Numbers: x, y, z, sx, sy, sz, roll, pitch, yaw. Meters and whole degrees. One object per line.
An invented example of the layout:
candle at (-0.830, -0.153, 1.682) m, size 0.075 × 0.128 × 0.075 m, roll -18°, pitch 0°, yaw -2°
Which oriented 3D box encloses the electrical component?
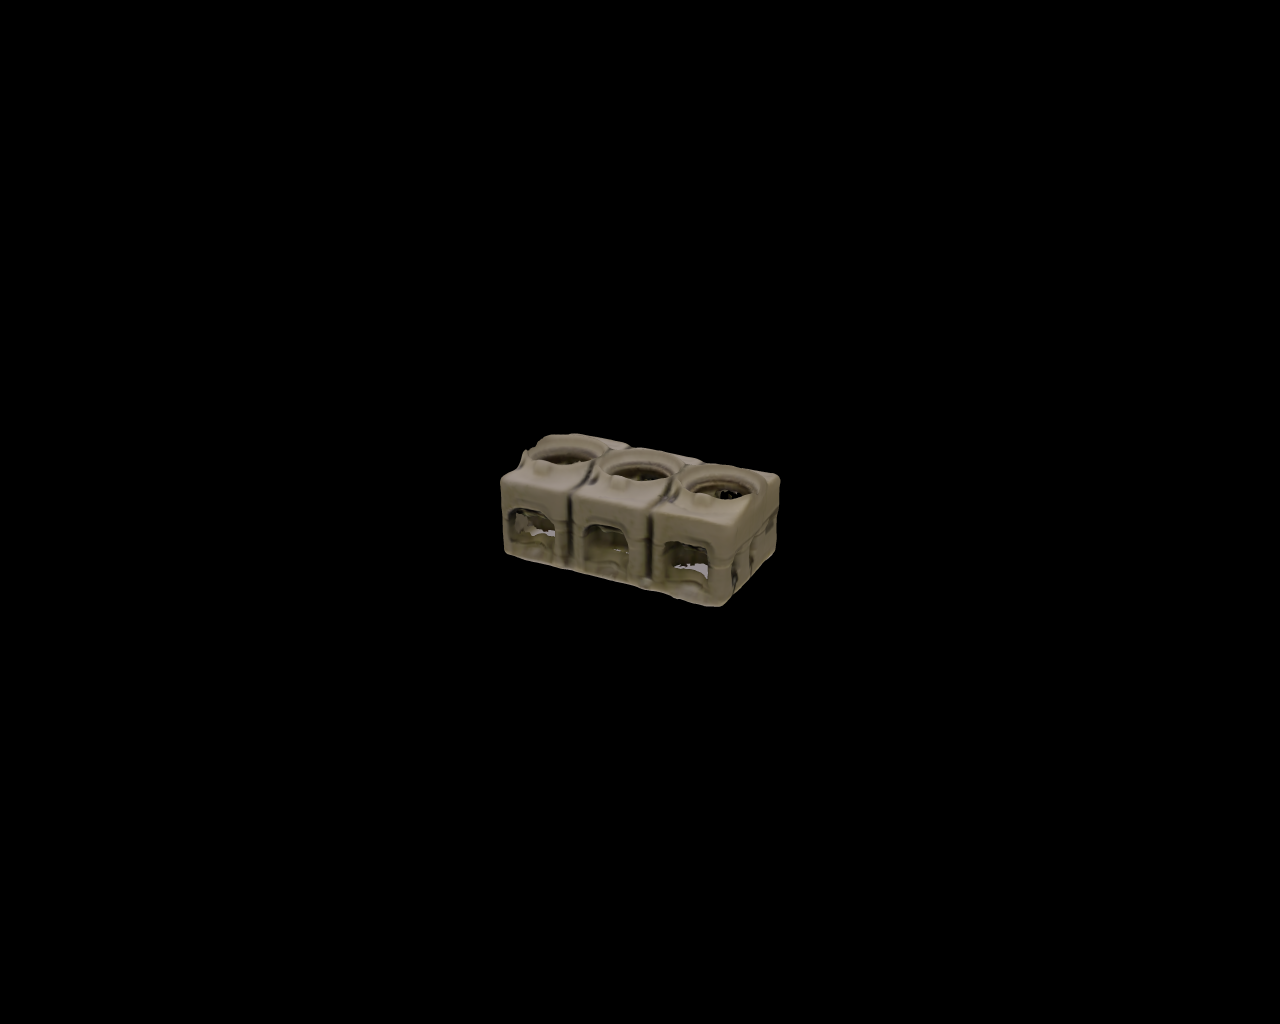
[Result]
electrical component at (0.001, -0.003, 0.650) m, size 0.150 × 0.061 × 0.090 m, roll 12°, pitch 28°, yaw 25°
